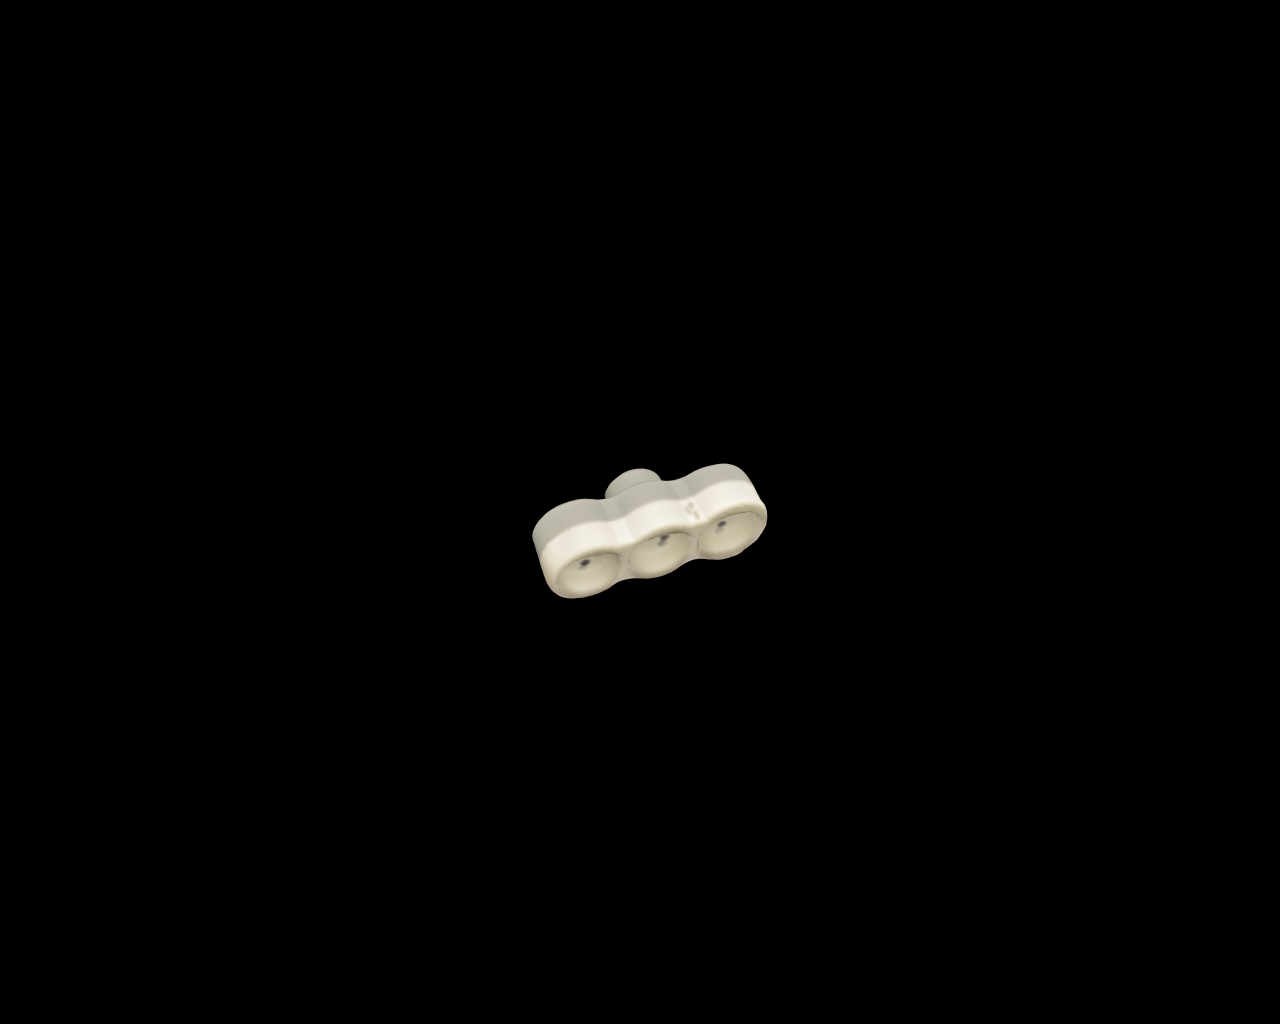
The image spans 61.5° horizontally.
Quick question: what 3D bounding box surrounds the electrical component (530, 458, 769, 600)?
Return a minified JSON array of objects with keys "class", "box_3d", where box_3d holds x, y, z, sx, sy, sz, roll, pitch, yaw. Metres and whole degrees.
[{"class":"electrical component","box_3d":[0.001,-0.003,0.650,0.138,0.074,0.052,-15,-35,-11]}]
